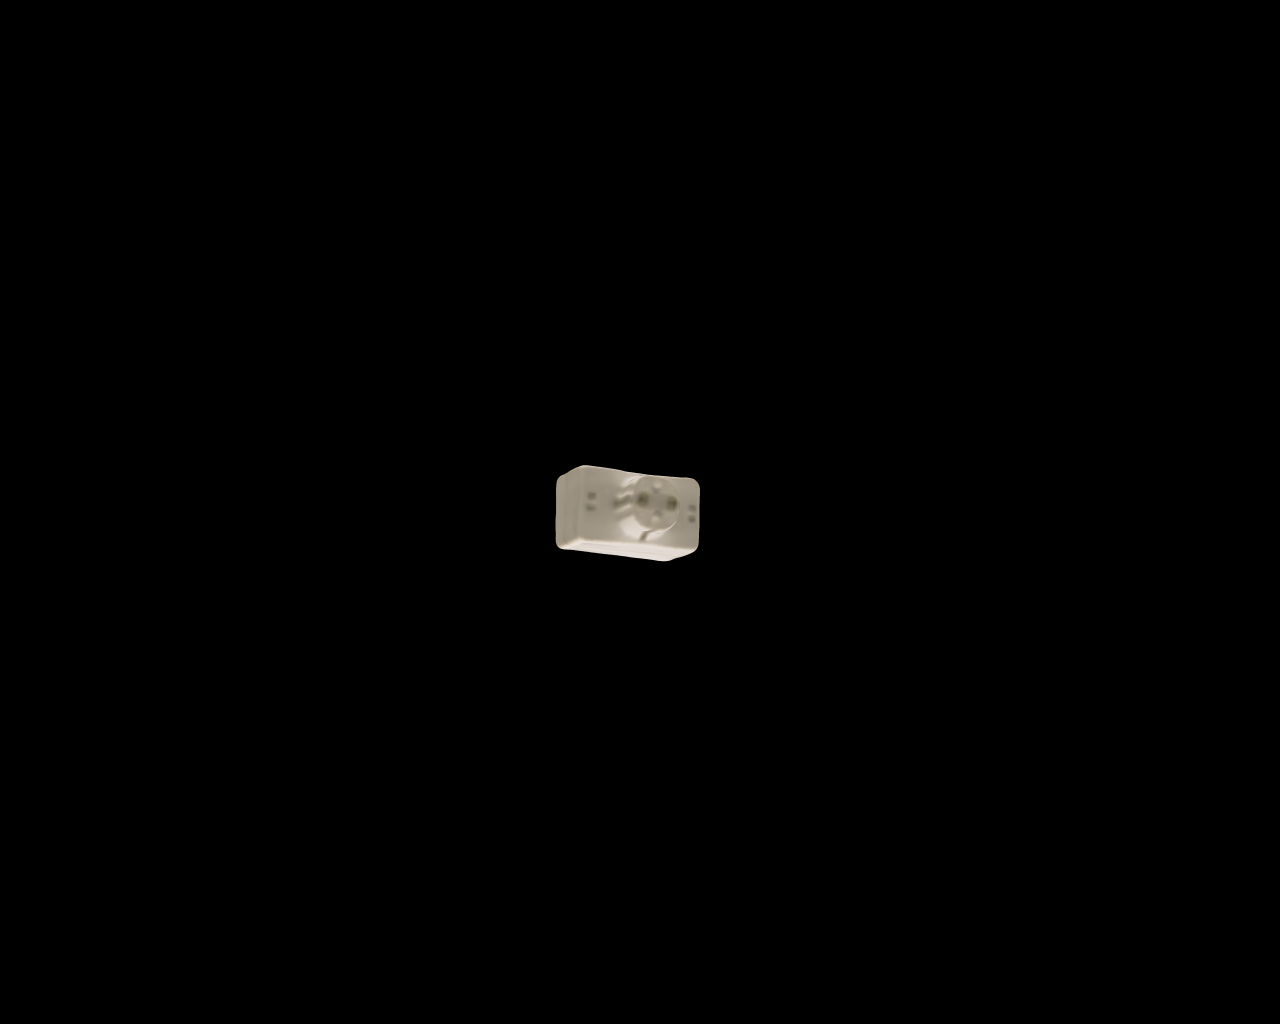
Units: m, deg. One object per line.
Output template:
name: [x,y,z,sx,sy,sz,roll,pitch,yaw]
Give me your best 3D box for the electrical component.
electrical component: [0.001,-0.003,0.650,0.083,0.047,0.075,7,-15,-26]
